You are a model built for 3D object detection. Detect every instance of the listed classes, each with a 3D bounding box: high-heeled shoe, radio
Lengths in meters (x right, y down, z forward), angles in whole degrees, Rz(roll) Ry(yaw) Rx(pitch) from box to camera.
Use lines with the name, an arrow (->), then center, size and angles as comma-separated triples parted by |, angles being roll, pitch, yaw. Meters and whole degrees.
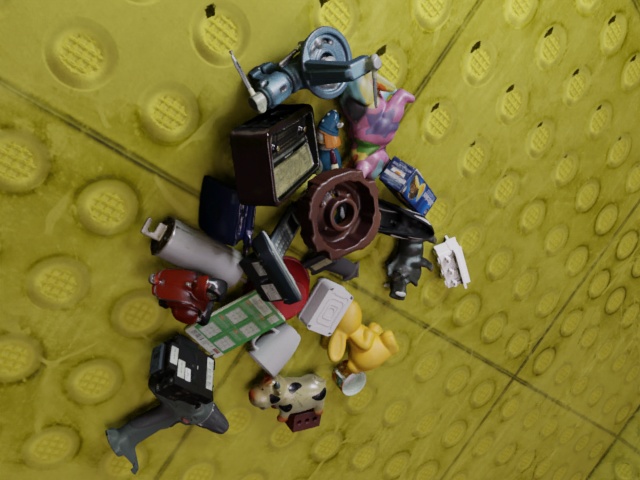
high-heeled shoe -> 0.125, -0.049, 1.144 | 0.248, 0.145, 0.086 | 9, 106, -35
radio -> -0.072, -0.155, 0.939 | 0.229, 0.073, 0.131 | -55, 143, -60

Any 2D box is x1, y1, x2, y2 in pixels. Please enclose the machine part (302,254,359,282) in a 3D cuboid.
machine part -> 0.030, 0.057, 1.191 | 0.138, 0.039, 0.084 | 19, 136, -42

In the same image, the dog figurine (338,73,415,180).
dog figurine -> 0.082, -0.216, 1.066 | 0.191, 0.109, 0.219 | 17, 105, -36

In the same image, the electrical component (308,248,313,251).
electrical component -> -0.002, -0.004, 1.166 | 0.063, 0.021, 0.094 | -51, 128, 0

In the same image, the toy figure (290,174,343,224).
toy figure -> -0.004, -0.053, 1.087 | 0.082, 0.089, 0.180 | -62, 139, -35

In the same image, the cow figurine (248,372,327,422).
cow figurine -> -0.073, 0.354, 1.255 | 0.195, 0.086, 0.127 | 1, 118, -29

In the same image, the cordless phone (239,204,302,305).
cordless phone -> -0.068, 0.024, 1.079 | 0.146, 0.089, 0.184 | 62, 37, -31

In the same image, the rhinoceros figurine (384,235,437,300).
rhinoceros figurine -> 0.212, 0.055, 1.290 | 0.112, 0.073, 0.190 | -3, 113, -31

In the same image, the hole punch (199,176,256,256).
hole punch -> -0.169, -0.055, 0.990 | 0.092, 0.116, 0.142 | 5, 110, -24

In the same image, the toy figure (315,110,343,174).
toy figure -> 0.017, -0.178, 1.058 | 0.058, 0.064, 0.154 | -39, 138, -42

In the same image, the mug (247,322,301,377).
mug -> -0.103, 0.228, 1.186 | 0.107, 0.081, 0.109 | -44, 121, -20

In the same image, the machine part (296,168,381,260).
machine part -> 0.036, -0.052, 1.023 | 0.179, 0.056, 0.179 | -12, 112, -32

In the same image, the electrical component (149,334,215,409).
electrical component -> -0.273, 0.256, 1.064 | 0.058, 0.115, 0.134 | -31, 130, 21

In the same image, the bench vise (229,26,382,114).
bench vise -> -0.007, -0.285, 0.908 | 0.224, 0.241, 0.128 | -33, 122, -34

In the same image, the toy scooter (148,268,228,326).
toy scooter -> -0.256, 0.102, 0.999 | 0.135, 0.184, 0.075 | 15, 60, -18

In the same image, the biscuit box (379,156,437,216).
biscuit box -> 0.195, -0.110, 1.164 | 0.059, 0.063, 0.202 | -55, 152, 4

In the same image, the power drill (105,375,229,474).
power drill -> -0.321, 0.390, 1.125 | 0.207, 0.086, 0.231 | -32, 123, -10

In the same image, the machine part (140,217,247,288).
machine part -> -0.227, 0.027, 1.011 | 0.243, 0.079, 0.079 | 31, 95, -38

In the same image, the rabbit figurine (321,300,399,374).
rabbit figurine -> 0.079, 0.223, 1.285 | 0.162, 0.122, 0.173 | -30, 111, -5
